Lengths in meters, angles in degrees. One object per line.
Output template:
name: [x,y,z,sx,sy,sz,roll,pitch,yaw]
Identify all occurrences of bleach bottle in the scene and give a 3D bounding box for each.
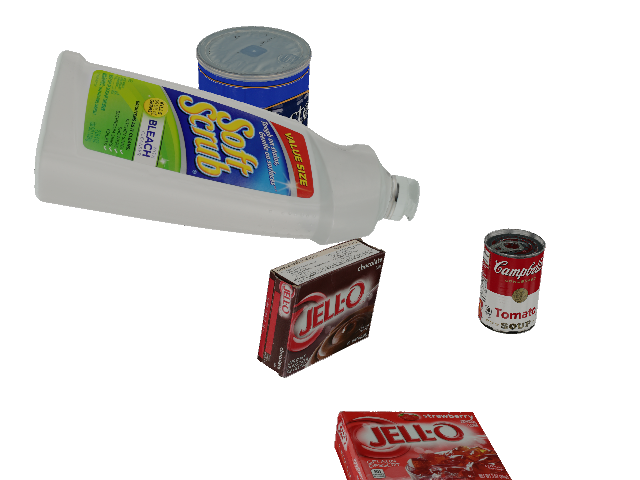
bleach bottle: [-0.057,-0.054,0.718,0.250,0.102,0.068,9,-32,-9]

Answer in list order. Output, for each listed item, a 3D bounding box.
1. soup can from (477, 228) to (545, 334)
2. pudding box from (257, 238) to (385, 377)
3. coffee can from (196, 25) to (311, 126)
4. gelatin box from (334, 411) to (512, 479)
soup can: [0.216,0.047,1.217,0.068,0.102,0.068,0,27,0]
pudding box: [0.001,0.055,0.907,0.039,0.090,0.113,30,34,31]
coffee can: [-0.062,-0.113,0.989,0.103,0.140,0.103,2,35,-1]
gelatin box: [0.058,0.130,0.628,0.089,0.030,0.073,3,23,-13]
